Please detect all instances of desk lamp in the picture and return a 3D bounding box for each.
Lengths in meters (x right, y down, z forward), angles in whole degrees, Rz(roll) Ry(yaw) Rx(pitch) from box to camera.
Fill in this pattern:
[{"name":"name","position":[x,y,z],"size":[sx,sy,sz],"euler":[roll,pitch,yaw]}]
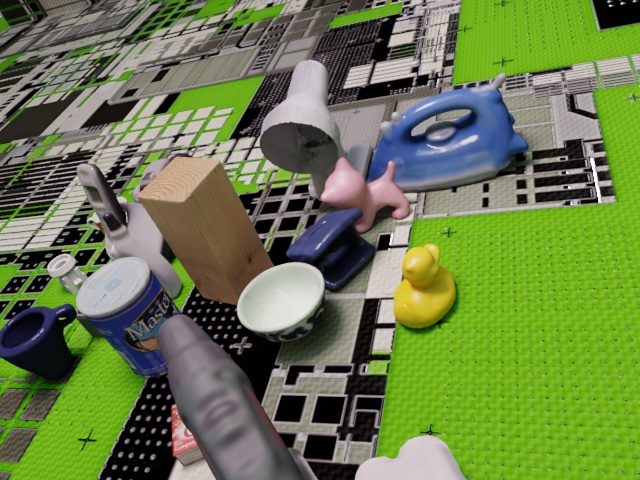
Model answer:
[{"name":"desk lamp","position":[-0.004,-0.166,0.928],"size":[0.117,0.214,0.203],"euler":[-5,42,20]}]

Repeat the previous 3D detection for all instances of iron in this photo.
[{"name":"iron","position":[0.182,-0.166,0.898],"size":[0.258,0.142,0.118],"euler":[-14,39,10]}]

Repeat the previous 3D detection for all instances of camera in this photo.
[{"name":"camera","position":[-0.267,-0.113,1.083],"size":[0.142,0.101,0.137],"euler":[-5,42,21]}]

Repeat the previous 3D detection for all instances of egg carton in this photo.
[{"name":"egg carton","position":[0.092,0.255,0.514],"size":[0.107,0.070,0.150],"euler":[-25,39,-3]}]

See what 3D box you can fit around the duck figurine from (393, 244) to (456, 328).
[{"name":"duck figurine","position":[0.125,0.051,0.719],"size":[0.077,0.086,0.105],"euler":[13,50,36]}]

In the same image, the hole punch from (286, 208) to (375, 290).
[{"name":"hole punch","position":[0.008,0.003,0.827],"size":[0.100,0.091,0.109],"euler":[23,57,42]}]

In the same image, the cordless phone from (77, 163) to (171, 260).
[{"name":"cordless phone","position":[-0.330,-0.046,0.967],"size":[0.147,0.185,0.094],"euler":[5,46,30]}]

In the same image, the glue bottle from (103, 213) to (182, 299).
[{"name":"glue bottle","position":[-0.281,0.025,0.872],"size":[0.078,0.173,0.037],"euler":[-10,41,16]}]

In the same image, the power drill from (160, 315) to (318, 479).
[{"name":"power drill","position":[-0.068,0.197,0.545],"size":[0.076,0.209,0.228],"euler":[-33,40,-13]}]

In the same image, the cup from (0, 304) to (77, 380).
[{"name":"cup","position":[-0.399,0.152,0.845],"size":[0.118,0.095,0.091],"euler":[-34,40,-14]}]

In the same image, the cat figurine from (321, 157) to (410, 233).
[{"name":"cat figurine","position":[0.063,-0.077,0.871],"size":[0.128,0.118,0.067],"euler":[-23,39,0]}]
